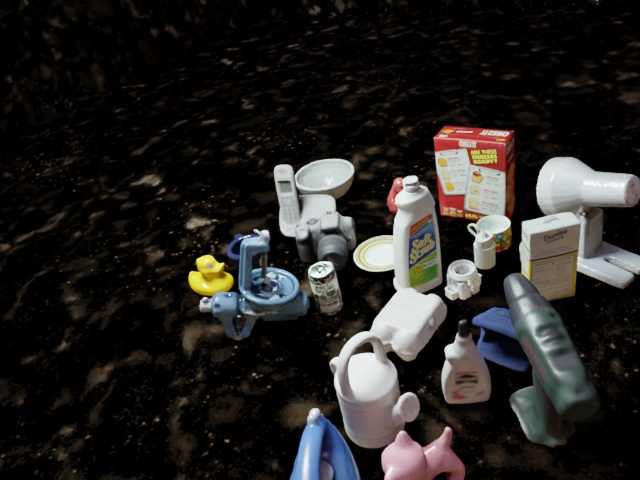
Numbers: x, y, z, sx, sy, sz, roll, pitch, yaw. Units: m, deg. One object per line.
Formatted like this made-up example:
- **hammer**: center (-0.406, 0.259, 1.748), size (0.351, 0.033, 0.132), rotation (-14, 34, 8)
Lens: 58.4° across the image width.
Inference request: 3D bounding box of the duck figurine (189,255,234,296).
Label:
- **duck figurine**: center (-0.256, 0.074, 1.310), size (0.104, 0.086, 0.077), rotation (-1, 36, 17)

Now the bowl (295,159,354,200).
- **bowl**: center (0.017, -0.150, 1.551), size (0.167, 0.075, 0.167), rotation (-9, 34, 6)

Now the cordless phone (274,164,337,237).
- **cordless phone**: center (-0.038, -0.098, 1.396), size (0.147, 0.185, 0.094), rotation (-3, 36, 15)

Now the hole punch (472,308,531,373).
- **hole punch**: center (0.327, 0.156, 0.993), size (0.108, 0.091, 0.101), rotation (17, 45, 37)

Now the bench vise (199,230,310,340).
- **bench vise**: center (-0.136, 0.093, 1.123), size (0.208, 0.220, 0.121), rotation (-25, 36, -17)

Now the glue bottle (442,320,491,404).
- **glue bottle**: center (0.228, 0.191, 0.903), size (0.078, 0.173, 0.037), rotation (-9, 34, 6)

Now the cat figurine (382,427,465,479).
- **cat figurine**: center (0.139, 0.310, 0.811), size (0.128, 0.118, 0.067), rotation (-24, 36, -16)

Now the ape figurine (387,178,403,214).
- **ape figurine**: center (0.200, -0.111, 1.418), size (0.078, 0.092, 0.075), rotation (-29, 37, -21)

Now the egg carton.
- **egg carton**: center (0.166, 0.155, 1.068), size (0.107, 0.069, 0.150), rotation (14, 43, 34)

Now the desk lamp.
- **desk lamp**: center (0.529, -0.047, 1.108), size (0.118, 0.214, 0.202), rotation (-32, 38, -25)

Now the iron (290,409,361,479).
- **iron**: center (-0.005, 0.330, 0.810), size (0.118, 0.142, 0.258), rotation (-8, 35, 8)

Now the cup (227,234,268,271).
- **cup**: center (-0.163, 0.043, 1.316), size (0.092, 0.095, 0.117), rotation (-25, 36, -16)

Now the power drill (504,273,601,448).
- **power drill**: center (0.325, 0.190, 0.841), size (0.075, 0.209, 0.229), rotation (-14, 34, -1)

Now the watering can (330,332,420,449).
- **watering can**: center (0.079, 0.225, 0.885), size (0.172, 0.194, 0.101), rotation (7, 39, 27)

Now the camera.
- **camera**: center (0.012, 0.005, 1.307), size (0.143, 0.101, 0.136), rotation (-8, 35, 7)
